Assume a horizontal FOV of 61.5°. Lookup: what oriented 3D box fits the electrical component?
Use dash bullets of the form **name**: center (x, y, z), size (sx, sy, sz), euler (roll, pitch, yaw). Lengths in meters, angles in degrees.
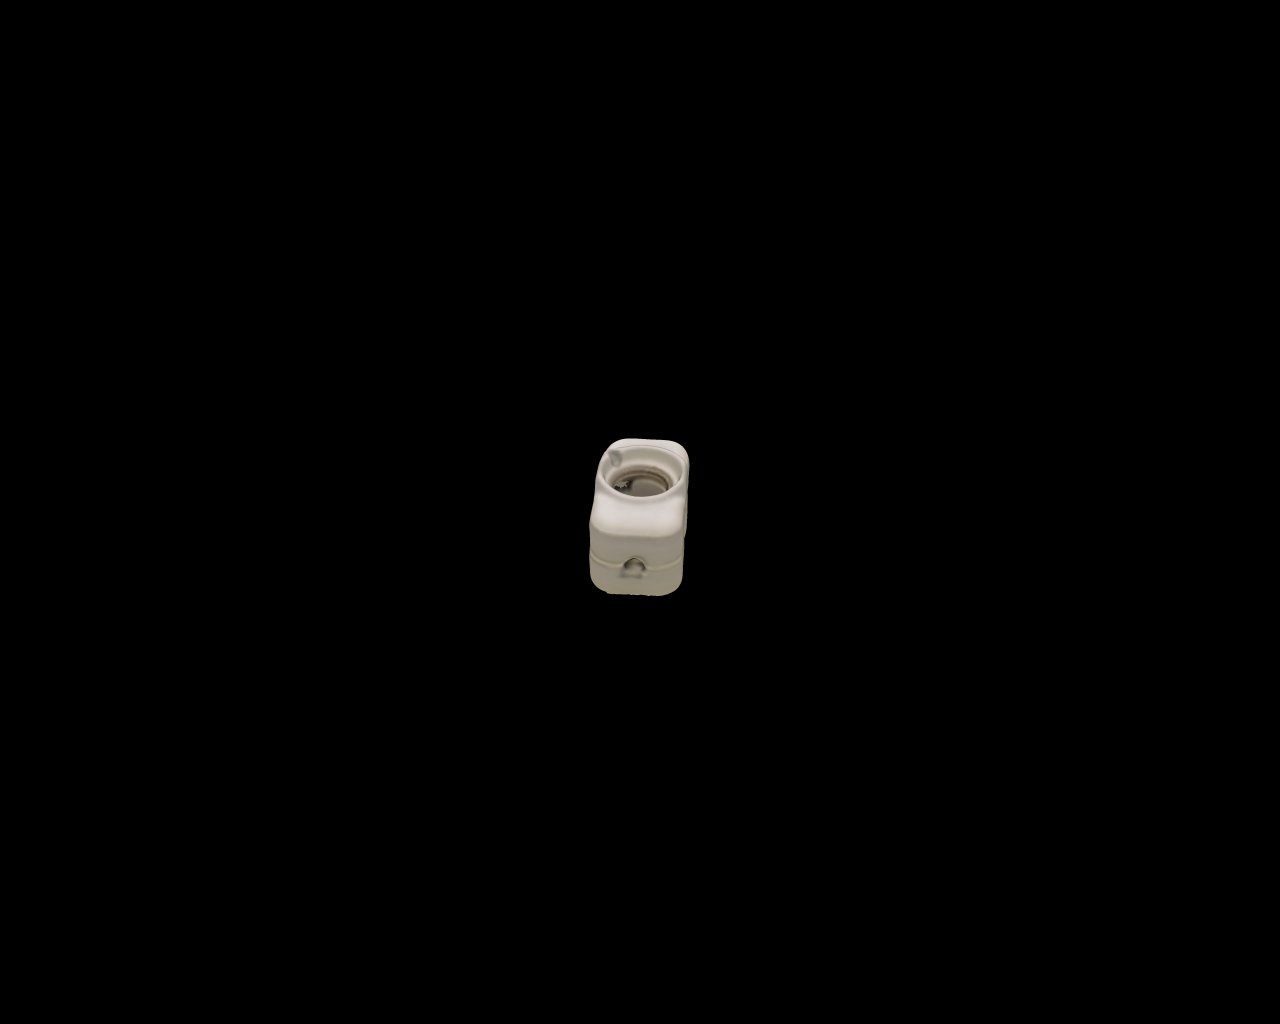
- **electrical component**: center (0.001, -0.003, 0.650), size (0.054, 0.059, 0.095), euler (3, 37, 4)
